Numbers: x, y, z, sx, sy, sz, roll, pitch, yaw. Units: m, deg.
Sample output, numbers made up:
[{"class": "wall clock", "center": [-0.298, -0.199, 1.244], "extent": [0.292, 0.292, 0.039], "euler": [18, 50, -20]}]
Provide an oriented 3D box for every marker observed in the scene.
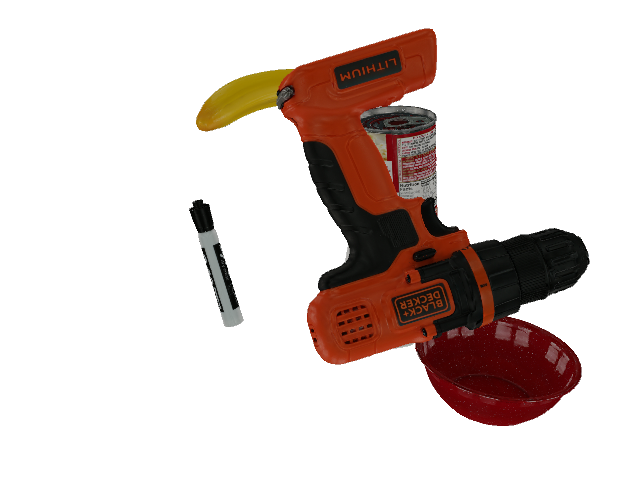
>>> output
[{"class": "marker", "center": [-0.096, 0.021, 0.976], "extent": [0.020, 0.121, 0.020], "euler": [-14, 15, 4]}]

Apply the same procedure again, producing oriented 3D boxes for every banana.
[{"class": "banana", "center": [-0.045, -0.147, 1.103], "extent": [0.197, 0.037, 0.070], "euler": [-7, 48, -29]}]

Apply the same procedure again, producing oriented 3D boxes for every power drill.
[{"class": "power drill", "center": [0.062, -0.032, 0.668], "extent": [0.184, 0.187, 0.057], "euler": [-17, -2, -10]}]

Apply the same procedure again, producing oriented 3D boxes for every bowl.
[{"class": "bowl", "center": [0.170, 0.133, 1.046], "extent": [0.162, 0.055, 0.162], "euler": [5, 26, -2]}]

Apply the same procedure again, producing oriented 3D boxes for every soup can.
[{"class": "soup can", "center": [0.062, -0.051, 0.867], "extent": [0.068, 0.102, 0.068], "euler": [-3, 23, 1]}]

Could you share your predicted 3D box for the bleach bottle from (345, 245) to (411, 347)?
[{"class": "bleach bottle", "center": [0.073, 0.005, 1.298], "extent": [0.102, 0.251, 0.068], "euler": [-3, 16, -18]}]
